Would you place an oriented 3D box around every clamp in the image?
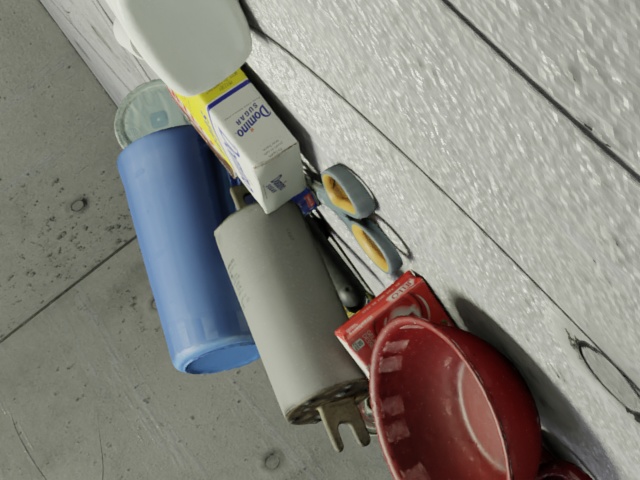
[{"bbox_3d":[-0.007,0.001,1.010,0.171,0.039,0.120,52,173,-1],"label":"clamp"}]

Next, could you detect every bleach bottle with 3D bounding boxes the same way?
[{"bbox_3d":[-0.134,-0.194,0.721,0.251,0.068,0.102,49,172,45],"label":"bleach bottle"}]

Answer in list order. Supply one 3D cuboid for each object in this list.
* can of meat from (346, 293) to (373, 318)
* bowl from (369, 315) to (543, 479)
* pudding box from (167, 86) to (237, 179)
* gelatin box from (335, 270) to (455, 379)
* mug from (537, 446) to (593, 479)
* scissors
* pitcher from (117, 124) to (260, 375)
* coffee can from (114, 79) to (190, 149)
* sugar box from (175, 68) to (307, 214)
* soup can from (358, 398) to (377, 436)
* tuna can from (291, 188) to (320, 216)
[{"bbox_3d":[0.023,0.093,1.111,0.057,0.084,0.102,54,173,-22],"label":"can of meat"},{"bbox_3d":[0.096,0.121,0.705,0.162,0.055,0.162,40,138,51],"label":"bowl"},{"bbox_3d":[-0.103,-0.121,1.010,0.113,0.039,0.090,50,173,10],"label":"pudding box"},{"bbox_3d":[0.065,0.079,0.782,0.089,0.073,0.030,55,172,-23],"label":"gelatin box"},{"bbox_3d":[0.157,0.192,0.761,0.081,0.093,0.117,46,138,1],"label":"mug"},{"bbox_3d":[0.019,-0.018,0.807,0.096,0.016,0.202,57,173,-4],"label":"scissors"},{"bbox_3d":[-0.119,0.006,1.105,0.149,0.145,0.243,67,-173,-71],"label":"pitcher"},{"bbox_3d":[-0.171,-0.112,1.256,0.103,0.102,0.140,49,174,20],"label":"coffee can"},{"bbox_3d":[-0.079,-0.110,0.825,0.176,0.048,0.093,55,172,18],"label":"sugar box"},{"bbox_3d":[0.082,0.196,1.240,0.068,0.068,0.102,49,-169,27],"label":"soup can"},{"bbox_3d":[-0.039,-0.054,0.948,0.086,0.033,0.086,51,174,7],"label":"tuna can"}]
